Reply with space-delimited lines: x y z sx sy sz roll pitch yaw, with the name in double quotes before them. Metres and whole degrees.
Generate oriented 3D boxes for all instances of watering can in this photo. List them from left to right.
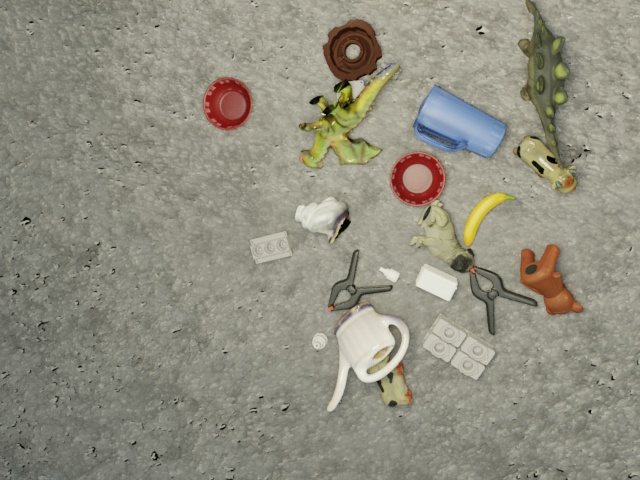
"watering can" 0.109 0.335 1.548 0.345 0.103 0.229 -42 52 12

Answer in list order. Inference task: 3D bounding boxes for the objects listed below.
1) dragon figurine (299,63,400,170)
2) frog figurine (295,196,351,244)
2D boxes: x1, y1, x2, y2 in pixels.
"dragon figurine" 0.095 -0.329 1.514 0.407 0.125 0.238 -22 129 22
"frog figurine" 0.005 -0.079 1.571 0.160 0.120 0.139 31 68 15
